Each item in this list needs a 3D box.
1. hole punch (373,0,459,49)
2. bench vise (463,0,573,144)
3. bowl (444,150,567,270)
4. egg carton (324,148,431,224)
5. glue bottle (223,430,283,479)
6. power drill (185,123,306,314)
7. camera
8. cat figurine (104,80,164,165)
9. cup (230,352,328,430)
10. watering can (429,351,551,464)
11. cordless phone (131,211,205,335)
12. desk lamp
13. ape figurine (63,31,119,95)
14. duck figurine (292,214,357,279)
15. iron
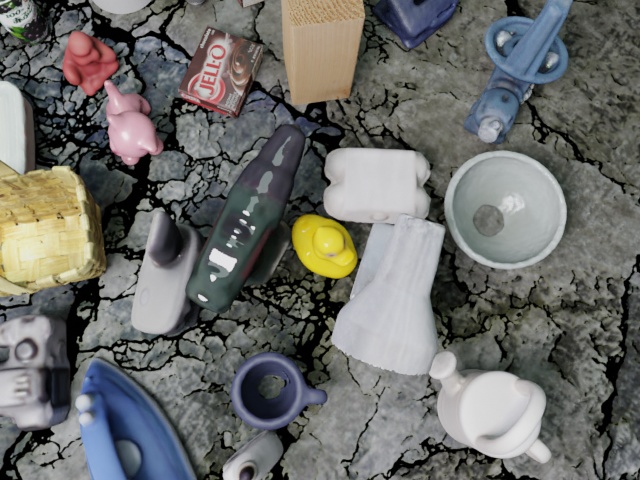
[{"bbox_3d":[0.149,-0.363,0.857,0.109,0.091,0.101,-41,83,-9],"label":"hole punch"},{"bbox_3d":[0.282,-0.233,0.770,0.121,0.220,0.207,8,78,0],"label":"bench vise"},{"bbox_3d":[0.249,-0.036,0.802,0.167,0.075,0.167,1,78,-2],"label":"bowl"},{"bbox_3d":[0.080,-0.075,0.805,0.150,0.069,0.107,1,78,-2],"label":"egg carton"},{"bbox_3d":[-0.082,0.266,0.674,0.078,0.173,0.037,-35,81,-9],"label":"glue bottle"},{"bbox_3d":[-0.083,-0.015,0.715,0.075,0.208,0.230,26,78,4],"label":"power drill"},{"bbox_3d":[-0.398,0.169,0.718,0.137,0.101,0.143,-6,78,-3],"label":"camera"},{"bbox_3d":[-0.262,-0.159,0.783,0.067,0.118,0.128,-24,80,-7],"label":"cat figurine"},{"bbox_3d":[-0.050,0.192,0.731,0.117,0.095,0.092,6,78,-1],"label":"cup"},{"bbox_3d":[0.204,0.205,0.689,0.173,0.194,0.101,19,78,2],"label":"watering can"},{"bbox_3d":[-0.199,0.041,0.710,0.094,0.185,0.148,8,78,0],"label":"cordless phone"},{"bbox_3d":[0.091,0.059,0.704,0.118,0.213,0.203,17,78,1],"label":"desk lamp"},{"bbox_3d":[-0.332,-0.262,0.815,0.078,0.092,0.076,-9,79,-4],"label":"ape figurine"},{"bbox_3d":[0.007,0.003,0.777,0.104,0.086,0.077,43,80,7],"label":"duck figurine"},{"bbox_3d":[-0.242,0.259,0.685,0.119,0.141,0.258,-28,81,-7],"label":"iron"}]
